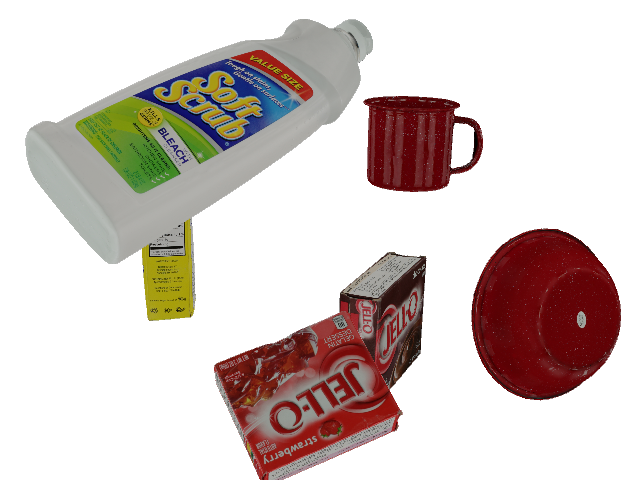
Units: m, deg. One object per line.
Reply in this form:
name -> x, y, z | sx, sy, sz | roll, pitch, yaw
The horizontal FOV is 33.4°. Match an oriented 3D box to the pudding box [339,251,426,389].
pudding box -> 0.050, 0.067, 0.854 | 0.039, 0.090, 0.113 | 10, 20, 20

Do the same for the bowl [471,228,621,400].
bowl -> 0.220, 0.070, 0.977 | 0.161, 0.162, 0.055 | 0, 1, -25

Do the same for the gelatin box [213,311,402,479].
gelatin box -> -0.008, 0.091, 0.622 | 0.089, 0.073, 0.030 | -21, -28, -14

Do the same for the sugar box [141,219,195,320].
sugar box -> -0.134, -0.029, 0.921 | 0.048, 0.176, 0.093 | -5, 27, -7

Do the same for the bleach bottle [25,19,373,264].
bleach bottle -> -0.068, -0.090, 0.730 | 0.250, 0.102, 0.068 | -36, -13, -26

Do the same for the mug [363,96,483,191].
mug -> 0.099, -0.094, 1.038 | 0.117, 0.081, 0.093 | 3, 15, 6
